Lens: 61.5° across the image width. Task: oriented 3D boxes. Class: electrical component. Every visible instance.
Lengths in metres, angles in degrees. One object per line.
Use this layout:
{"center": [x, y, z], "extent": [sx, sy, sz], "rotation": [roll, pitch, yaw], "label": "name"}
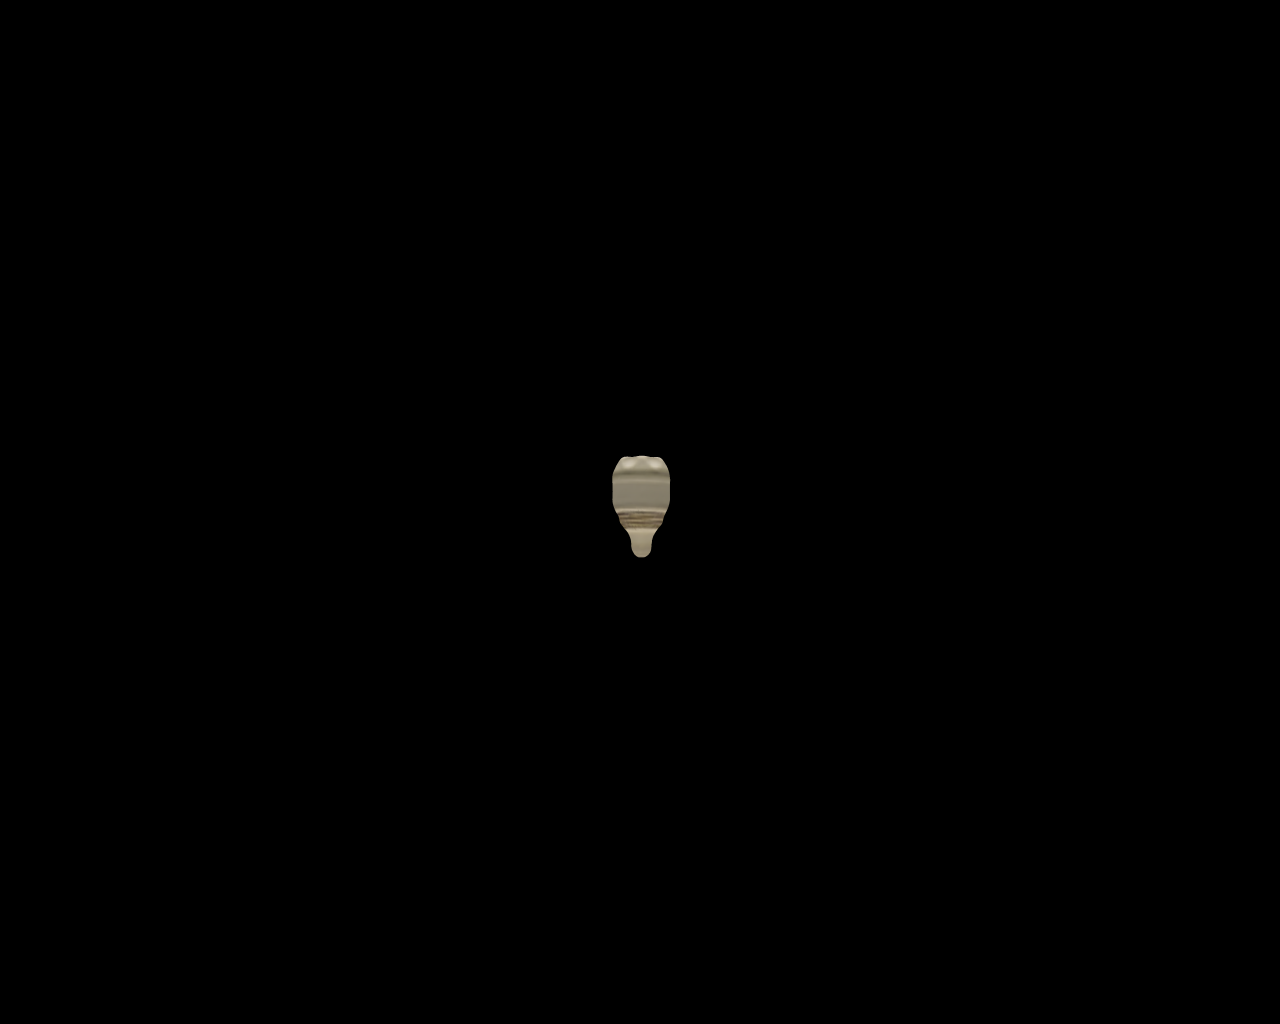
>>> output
{"center": [0.001, -0.003, 0.650], "extent": [0.035, 0.061, 0.035], "rotation": [0, -3, 0], "label": "electrical component"}
